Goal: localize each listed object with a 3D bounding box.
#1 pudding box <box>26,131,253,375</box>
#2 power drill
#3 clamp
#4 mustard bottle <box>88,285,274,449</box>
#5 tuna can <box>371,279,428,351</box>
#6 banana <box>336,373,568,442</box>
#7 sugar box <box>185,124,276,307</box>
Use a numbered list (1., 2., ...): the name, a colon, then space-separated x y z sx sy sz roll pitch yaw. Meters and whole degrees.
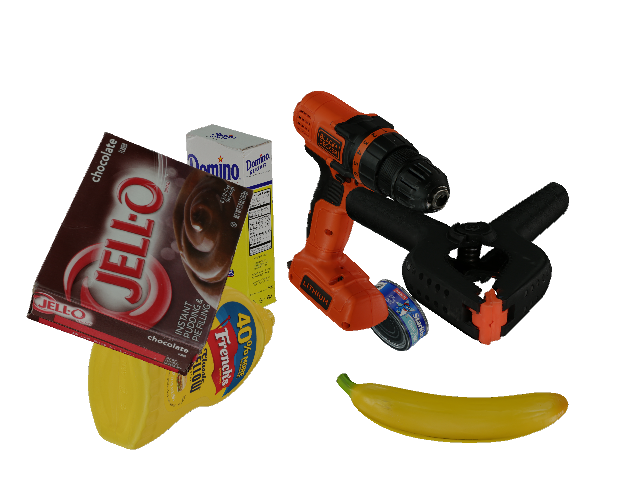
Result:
1. pudding box: -0.094 0.006 0.571 0.090 0.113 0.039 22 -41 -9
2. power drill: 0.035 -0.018 0.930 0.057 0.188 0.185 -13 36 -32
3. clamp: 0.091 0.006 0.718 0.164 0.036 0.210 1 24 8
4. mustard bottle: -0.095 0.085 0.824 0.058 0.096 0.191 12 17 29
5. tuna can: 0.087 0.091 1.282 0.033 0.086 0.086 -38 17 -23
6. banana: 0.112 0.138 0.882 0.198 0.037 0.069 8 35 -1
7. sugar box: -0.092 -0.023 1.089 0.048 0.176 0.093 -23 30 -39
